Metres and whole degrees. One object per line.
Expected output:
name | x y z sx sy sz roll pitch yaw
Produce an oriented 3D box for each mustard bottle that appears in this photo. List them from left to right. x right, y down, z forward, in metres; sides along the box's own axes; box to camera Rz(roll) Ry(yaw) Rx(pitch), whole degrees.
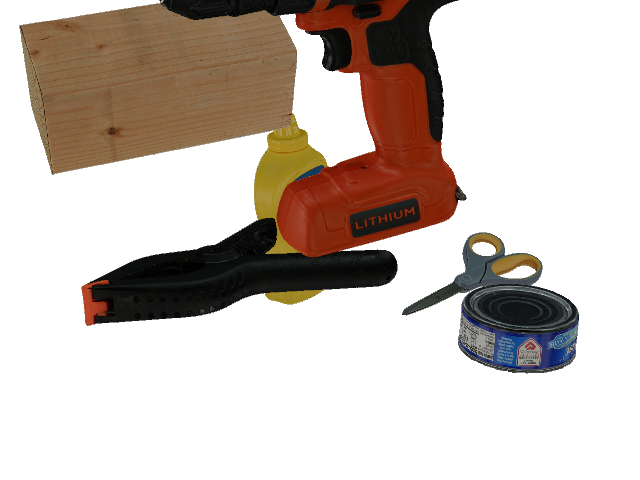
mustard bottle | -0.027 -0.038 1.094 0.058 0.191 0.096 13 30 37

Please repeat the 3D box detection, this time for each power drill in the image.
power drill | 0.009 -0.086 0.569 0.184 0.188 0.057 -14 35 -16

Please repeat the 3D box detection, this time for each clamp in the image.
clamp | -0.062 0.024 0.746 0.209 0.036 0.165 -16 18 -40

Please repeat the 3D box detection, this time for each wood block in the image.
wood block | -0.132 -0.134 0.885 0.205 0.090 0.091 -13 -37 -17

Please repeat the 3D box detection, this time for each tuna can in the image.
tuna can | 0.144 0.062 0.778 0.086 0.034 0.086 1 21 -1

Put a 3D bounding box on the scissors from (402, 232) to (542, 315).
scissors | 0.146 0.032 1.130 0.201 0.016 0.096 -9 41 -29
